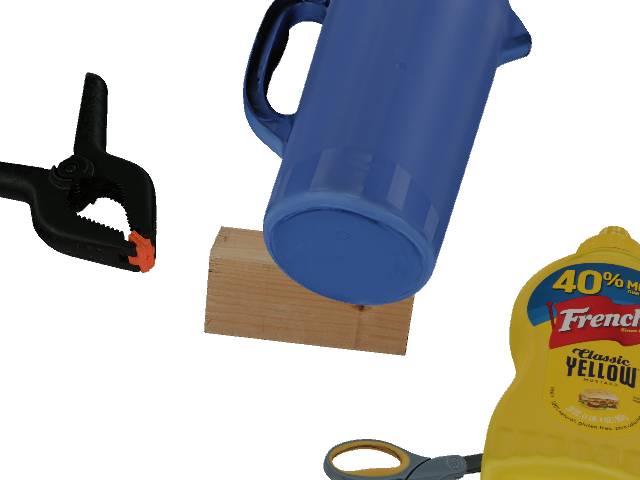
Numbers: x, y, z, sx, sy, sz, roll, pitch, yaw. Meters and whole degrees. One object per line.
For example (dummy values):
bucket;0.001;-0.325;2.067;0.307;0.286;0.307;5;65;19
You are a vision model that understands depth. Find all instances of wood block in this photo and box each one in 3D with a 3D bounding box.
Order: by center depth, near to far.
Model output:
wood block;-0.010;0.051;1.103;0.206;0.091;0.090;7;19;1

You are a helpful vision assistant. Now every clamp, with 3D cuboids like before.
clamp;-0.185;-0.051;0.826;0.210;0.036;0.164;34;58;28

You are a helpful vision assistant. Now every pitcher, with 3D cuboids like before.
pitcher;0.034;-0.083;0.712;0.149;0.242;0.145;-21;-52;41

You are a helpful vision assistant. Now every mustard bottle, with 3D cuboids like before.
mustard bottle;0.144;0.059;0.549;0.096;0.058;0.191;8;42;14

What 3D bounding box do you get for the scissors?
scissors;0.103;0.201;0.869;0.201;0.016;0.096;5;44;-4
